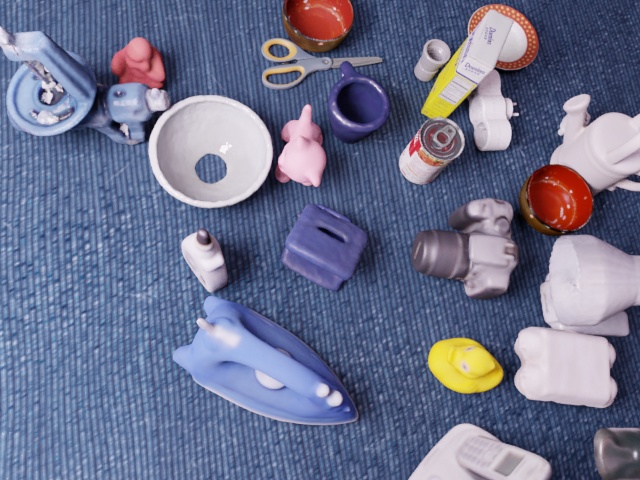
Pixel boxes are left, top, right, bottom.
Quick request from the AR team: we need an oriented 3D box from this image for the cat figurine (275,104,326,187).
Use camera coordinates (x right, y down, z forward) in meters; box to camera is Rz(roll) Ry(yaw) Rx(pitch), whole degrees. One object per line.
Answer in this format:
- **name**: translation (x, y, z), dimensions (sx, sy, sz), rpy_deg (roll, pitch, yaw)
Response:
- **cat figurine**: translation (-0.024, -0.130, 0.816), dimensions (0.067, 0.117, 0.128), rpy_deg (8, 73, -8)

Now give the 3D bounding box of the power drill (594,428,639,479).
- **power drill**: translation (0.462, 0.289, 0.747), dimensions (0.230, 0.208, 0.075), rpy_deg (2, 74, -10)

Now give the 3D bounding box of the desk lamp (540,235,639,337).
- **desk lamp**: translation (0.392, 0.067, 0.792), dimensions (0.203, 0.213, 0.118), rpy_deg (3, 74, -10)

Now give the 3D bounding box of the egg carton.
- **egg carton**: translation (0.355, 0.183, 0.828), dimensions (0.150, 0.069, 0.107), rpy_deg (8, 73, -9)

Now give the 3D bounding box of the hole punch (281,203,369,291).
- **hole punch**: translation (0.007, 0.003, 0.800), dimensions (0.108, 0.091, 0.101), rpy_deg (28, 72, -2)

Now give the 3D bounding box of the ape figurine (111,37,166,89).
- **ape figurine**: translation (-0.257, -0.256, 0.819), dimensions (0.078, 0.092, 0.076), rpy_deg (34, 71, 0)

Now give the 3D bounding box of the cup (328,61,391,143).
- **cup**: translation (0.046, -0.198, 0.860), dimensions (0.092, 0.095, 0.118), rpy_deg (-15, 78, -14)

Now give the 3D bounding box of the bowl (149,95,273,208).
- **bowl**: translation (-0.152, -0.115, 0.810), dimensions (0.167, 0.074, 0.167), rpy_deg (3, 74, -10)

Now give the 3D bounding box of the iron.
- **iron**: translation (-0.050, 0.164, 0.718), dimensions (0.258, 0.141, 0.119), rpy_deg (28, 72, -2)

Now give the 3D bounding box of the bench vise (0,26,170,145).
- **bench vise**: translation (-0.307, -0.205, 0.729), dimensions (0.208, 0.219, 0.121), rpy_deg (-18, 79, -15)

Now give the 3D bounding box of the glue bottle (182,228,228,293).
- **glue bottle**: translation (-0.145, 0.016, 0.723), dimensions (0.037, 0.173, 0.078), rpy_deg (-33, 83, -17)

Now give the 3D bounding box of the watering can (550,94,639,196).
- **watering can**: translation (0.439, -0.145, 0.869), dimensions (0.173, 0.194, 0.101), rpy_deg (23, 72, -4)

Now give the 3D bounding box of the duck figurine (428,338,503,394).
- **duck figurine**: translation (0.212, 0.173, 0.795), dimensions (0.104, 0.086, 0.077), rpy_deg (21, 72, -4)

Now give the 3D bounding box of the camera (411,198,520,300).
- **camera**: translation (0.210, 0.006, 0.833), dimensions (0.137, 0.100, 0.143), rpy_deg (7, 74, -9)

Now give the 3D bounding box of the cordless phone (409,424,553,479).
- **cordless phone**: translation (0.193, 0.304, 0.703), dimensions (0.094, 0.185, 0.148), rpy_deg (44, 72, 4)
